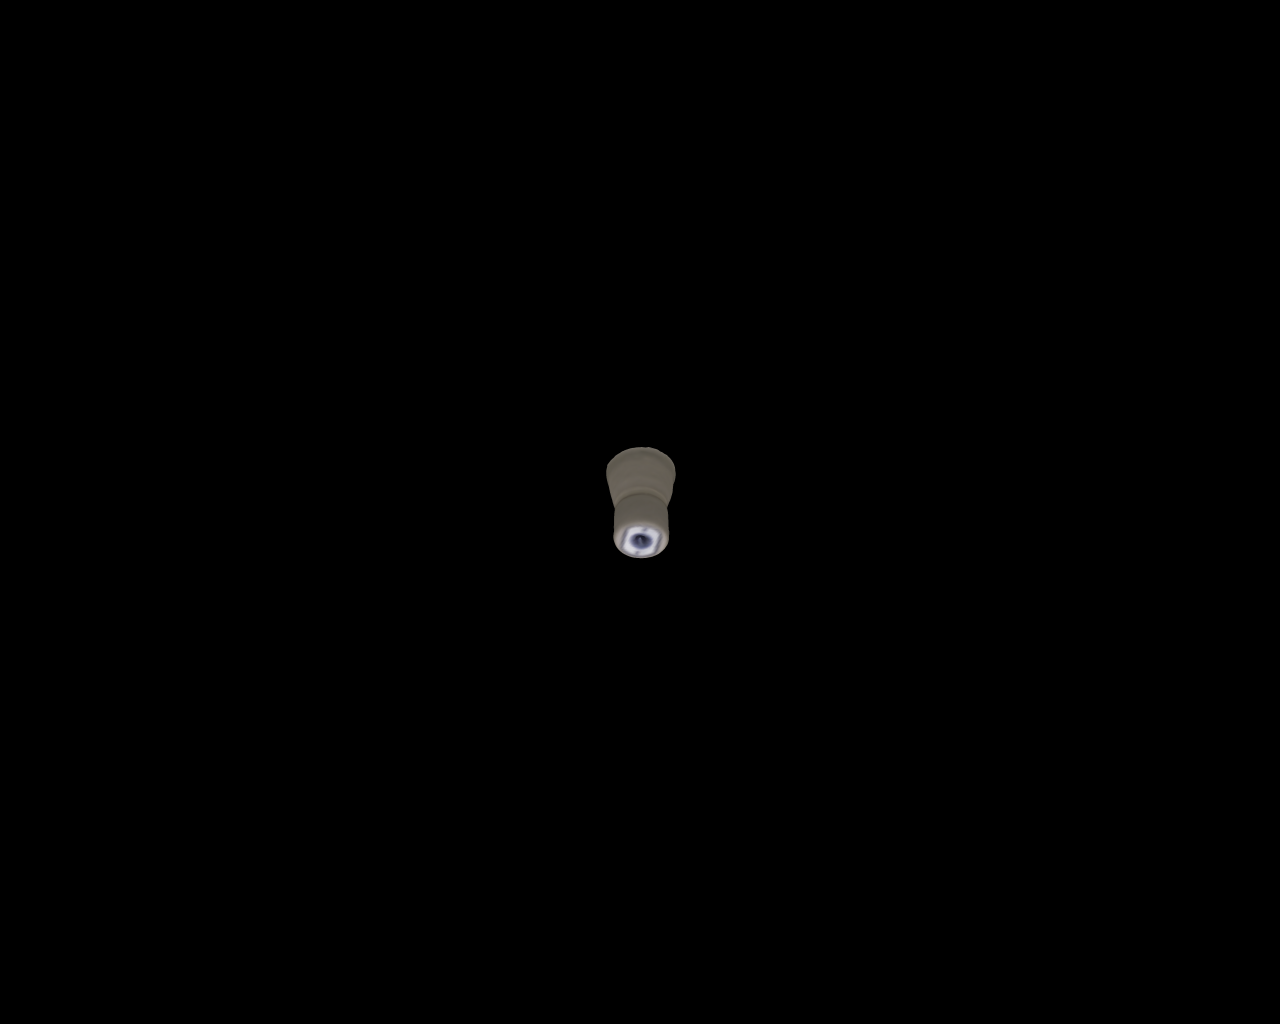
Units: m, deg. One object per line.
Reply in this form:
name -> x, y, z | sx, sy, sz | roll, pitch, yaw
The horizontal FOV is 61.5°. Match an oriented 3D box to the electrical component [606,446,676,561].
electrical component -> 0.001, -0.003, 0.650 | 0.044, 0.044, 0.065 | 0, 44, 0
